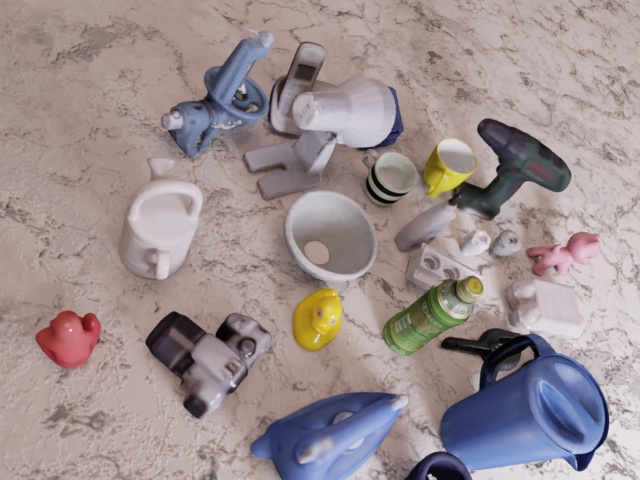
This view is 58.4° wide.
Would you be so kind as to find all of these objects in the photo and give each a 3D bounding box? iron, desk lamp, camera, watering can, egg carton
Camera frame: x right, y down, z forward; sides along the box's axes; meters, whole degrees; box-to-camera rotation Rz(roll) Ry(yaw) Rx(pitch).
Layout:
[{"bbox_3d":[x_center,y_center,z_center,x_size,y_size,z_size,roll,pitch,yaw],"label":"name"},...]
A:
[{"bbox_3d":[0.043,0.260,0.791,0.259,0.141,0.118,-21,72,-32],"label":"iron"},{"bbox_3d":[0.002,-0.180,0.979,0.204,0.213,0.118,-20,72,-32],"label":"desk lamp"},{"bbox_3d":[-0.157,0.147,0.788,0.137,0.100,0.143,40,54,1],"label":"camera"},{"bbox_3d":[-0.225,-0.036,0.803,0.101,0.193,0.172,-21,73,-32],"label":"watering can"},{"bbox_3d":[0.429,0.131,1.087,0.151,0.069,0.107,11,58,-19],"label":"egg carton"}]

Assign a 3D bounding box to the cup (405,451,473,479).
[{"bbox_3d":[0.170,0.359,0.822,0.118,0.094,0.091,13,58,-17],"label":"cup"}]

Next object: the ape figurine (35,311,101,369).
[{"bbox_3d":[-0.321,0.119,0.733,0.078,0.092,0.076,1,62,-24],"label":"ape figurine"}]

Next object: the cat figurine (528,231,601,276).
[{"bbox_3d":[0.506,0.021,1.156,0.128,0.117,0.067,0,62,-25],"label":"cat figurine"}]

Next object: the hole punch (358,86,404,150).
[{"bbox_3d":[0.115,-0.244,1.143,0.109,0.091,0.101,-18,71,-31],"label":"hole punch"}]

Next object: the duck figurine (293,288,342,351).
[{"bbox_3d":[0.007,0.114,0.892,0.077,0.086,0.105,31,54,-6],"label":"duck figurine"}]

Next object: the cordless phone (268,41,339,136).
[{"bbox_3d":[-0.007,-0.273,1.045,0.148,0.185,0.094,3,61,-23],"label":"cordless phone"}]

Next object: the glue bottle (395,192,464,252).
[{"bbox_3d":[0.204,-0.036,1.015,0.078,0.173,0.037,-12,68,-29],"label":"glue bottle"}]

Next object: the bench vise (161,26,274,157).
[{"bbox_3d":[-0.151,-0.234,0.935,0.121,0.219,0.208,36,54,-2],"label":"bench vise"}]

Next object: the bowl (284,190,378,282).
[{"bbox_3d":[0.009,0.003,0.963,0.168,0.074,0.167,11,58,-19],"label":"bowl"}]

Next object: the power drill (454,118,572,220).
[{"bbox_3d":[0.356,-0.130,1.116,0.230,0.208,0.075,17,57,-15],"label":"power drill"}]
